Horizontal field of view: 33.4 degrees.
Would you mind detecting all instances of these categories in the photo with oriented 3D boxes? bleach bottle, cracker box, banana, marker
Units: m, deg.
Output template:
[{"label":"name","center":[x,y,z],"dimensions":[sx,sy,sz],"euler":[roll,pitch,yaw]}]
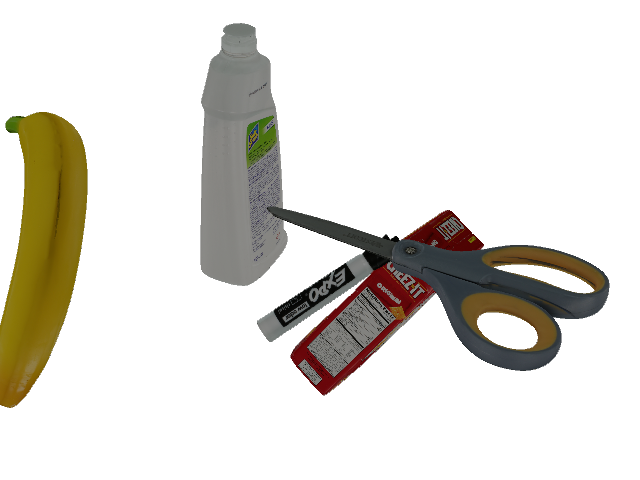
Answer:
[{"label":"bleach bottle","center":[-0.072,-0.084,0.999],"dimensions":[0.068,0.251,0.102],"euler":[16,37,17]},{"label":"cracker box","center":[0.077,0.071,1.267],"dimensions":[0.214,0.072,0.164],"euler":[-48,-8,31]},{"label":"banana","center":[-0.163,-0.003,0.627],"dimensions":[0.037,0.198,0.070],"euler":[15,-34,-31]},{"label":"marker","center":[0.008,0.034,0.783],"dimensions":[0.121,0.020,0.020],"euler":[-34,-2,3]}]

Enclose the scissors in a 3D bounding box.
[{"label":"scissors","center":[0.052,0.023,0.579],"dimensions":[0.202,0.016,0.096],"euler":[8,40,15]}]
